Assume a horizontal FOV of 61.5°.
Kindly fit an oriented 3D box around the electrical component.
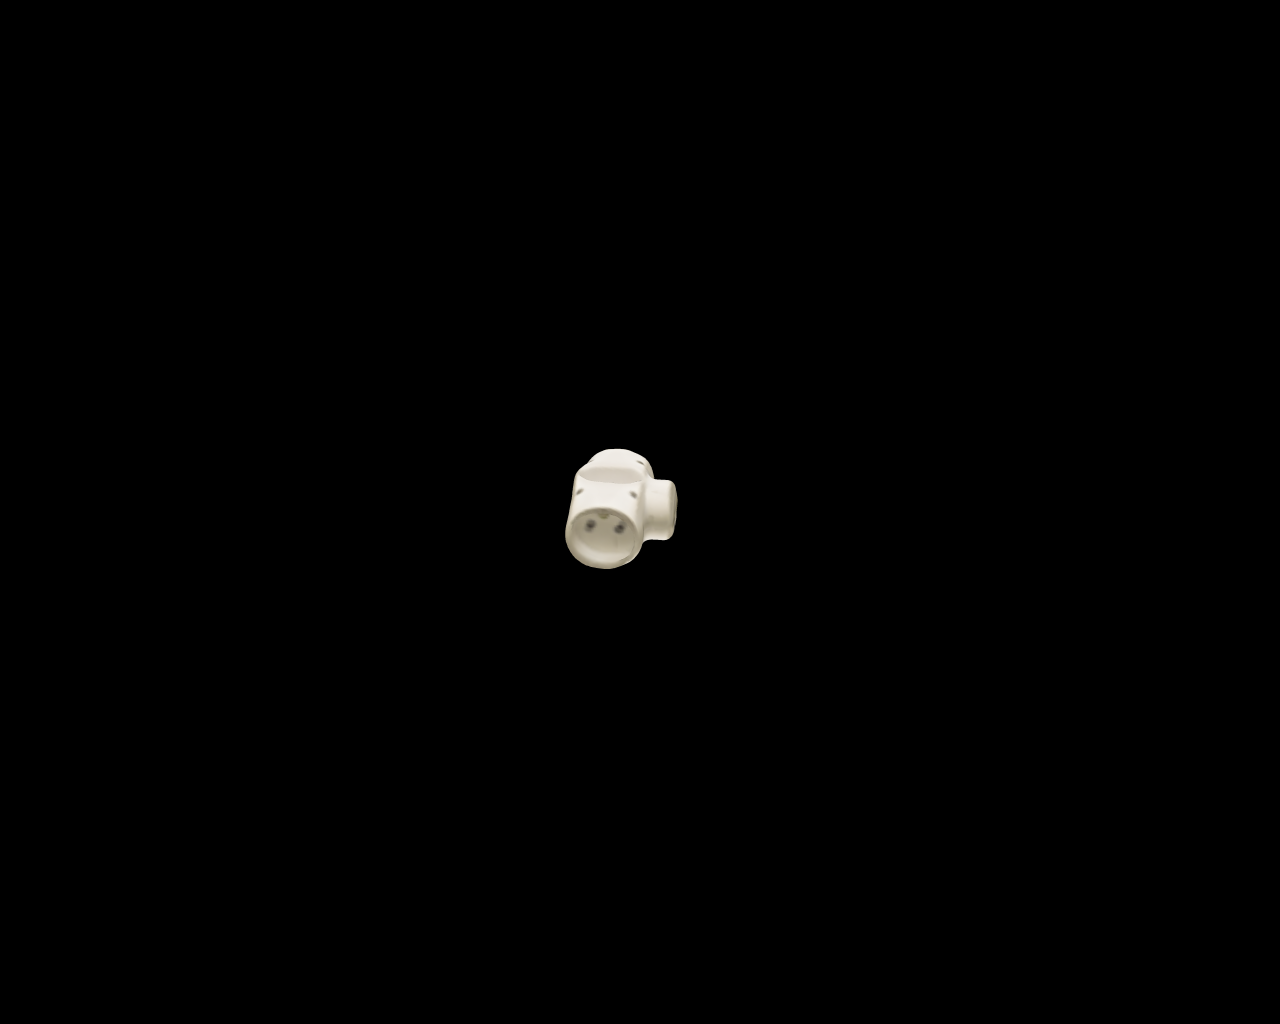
[{"bbox_3d":[0.001,-0.003,0.650,0.079,0.043,0.077,4,30,7],"label":"electrical component"}]
